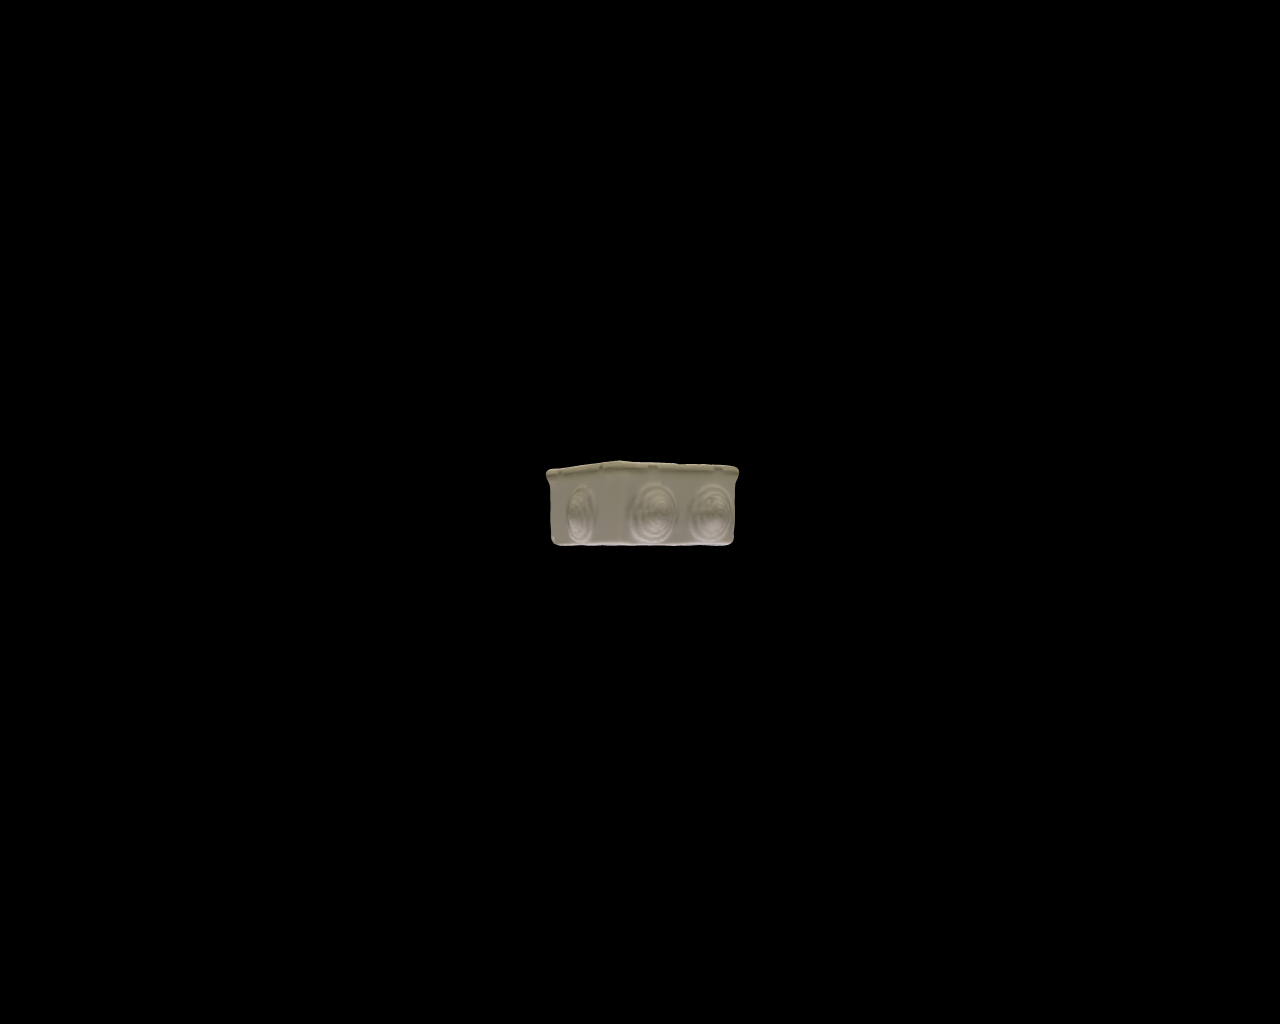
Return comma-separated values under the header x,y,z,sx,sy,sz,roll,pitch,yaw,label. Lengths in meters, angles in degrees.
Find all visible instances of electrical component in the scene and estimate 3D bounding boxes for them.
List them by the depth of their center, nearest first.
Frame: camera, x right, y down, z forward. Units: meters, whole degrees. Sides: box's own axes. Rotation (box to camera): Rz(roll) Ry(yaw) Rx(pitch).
x,y,z,sx,sy,sz,roll,pitch,yaw,label
0.001,-0.003,0.650,0.100,0.048,0.099,1,-2,-34,electrical component
